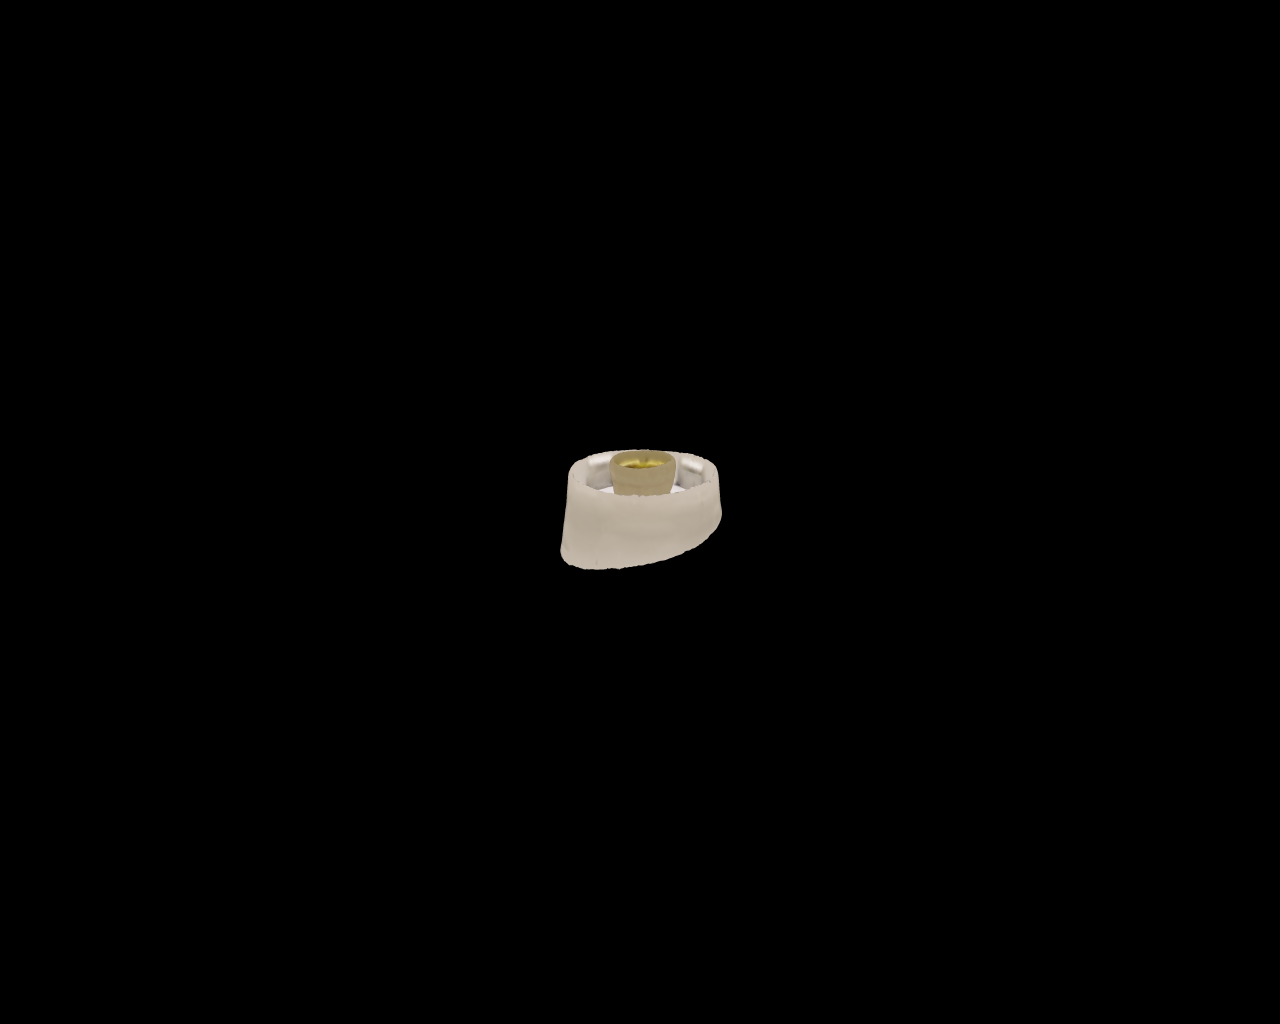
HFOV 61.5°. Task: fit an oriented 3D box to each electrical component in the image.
[{"bbox_3d":[0.001,-0.003,0.650,0.099,0.064,0.099,0,20,0],"label":"electrical component"}]
